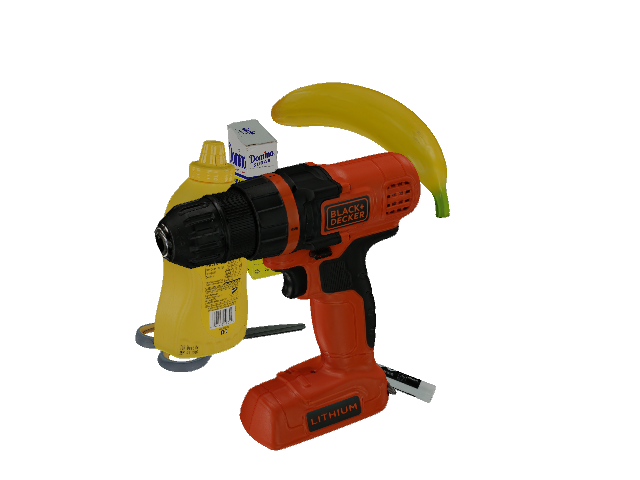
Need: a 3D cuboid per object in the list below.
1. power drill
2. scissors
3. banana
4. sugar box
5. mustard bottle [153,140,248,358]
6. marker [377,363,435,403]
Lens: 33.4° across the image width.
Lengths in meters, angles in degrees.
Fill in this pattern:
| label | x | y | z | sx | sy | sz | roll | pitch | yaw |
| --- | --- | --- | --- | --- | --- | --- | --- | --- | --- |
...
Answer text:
| label | x | y | z | sx | sy | sz | roll | pitch | yaw |
| --- | --- | --- | --- | --- | --- | --- | --- | --- | --- |
| power drill | -0.017 | 0.042 | 0.701 | 0.184 | 0.188 | 0.057 | -14 | 30 | -27 |
| scissors | -0.103 | 0.116 | 1.185 | 0.201 | 0.016 | 0.096 | 3 | 26 | -17 |
| banana | 0.034 | -0.091 | 0.873 | 0.198 | 0.070 | 0.037 | 34 | 22 | 33 |
| sugar box | -0.081 | -0.051 | 1.312 | 0.048 | 0.176 | 0.093 | -12 | 26 | -16 |
| mustard bottle | -0.102 | 0.005 | 0.964 | 0.058 | 0.192 | 0.096 | 18 | 19 | 38 |
| marker | 0.057 | 0.134 | 1.080 | 0.121 | 0.020 | 0.020 | 21 | 4 | 12 |
